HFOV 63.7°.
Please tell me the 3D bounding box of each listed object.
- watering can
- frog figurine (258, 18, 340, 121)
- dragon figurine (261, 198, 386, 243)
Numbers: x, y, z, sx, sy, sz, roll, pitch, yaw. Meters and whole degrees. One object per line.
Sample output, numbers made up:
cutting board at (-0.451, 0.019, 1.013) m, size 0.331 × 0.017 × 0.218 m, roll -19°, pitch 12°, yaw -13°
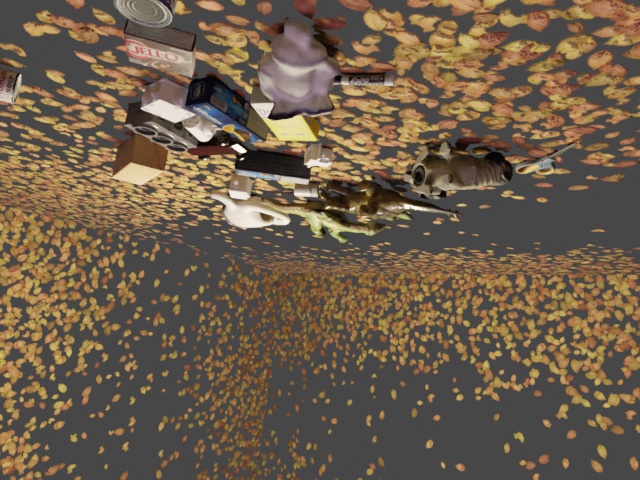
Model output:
watering can at (-0.270, -0.110, 1.802) m, size 0.345 × 0.105 × 0.223 m, roll 19°, pitch 166°, yaw -38°
frog figurine at (-0.039, -0.286, 0.836) m, size 0.138 × 0.125 × 0.156 m, roll 11°, pitch 134°, yaw 22°
dragon figurine at (0.005, -0.083, 1.649) m, size 0.410 × 0.123 × 0.241 m, roll 15°, pitch 173°, yaw -4°
